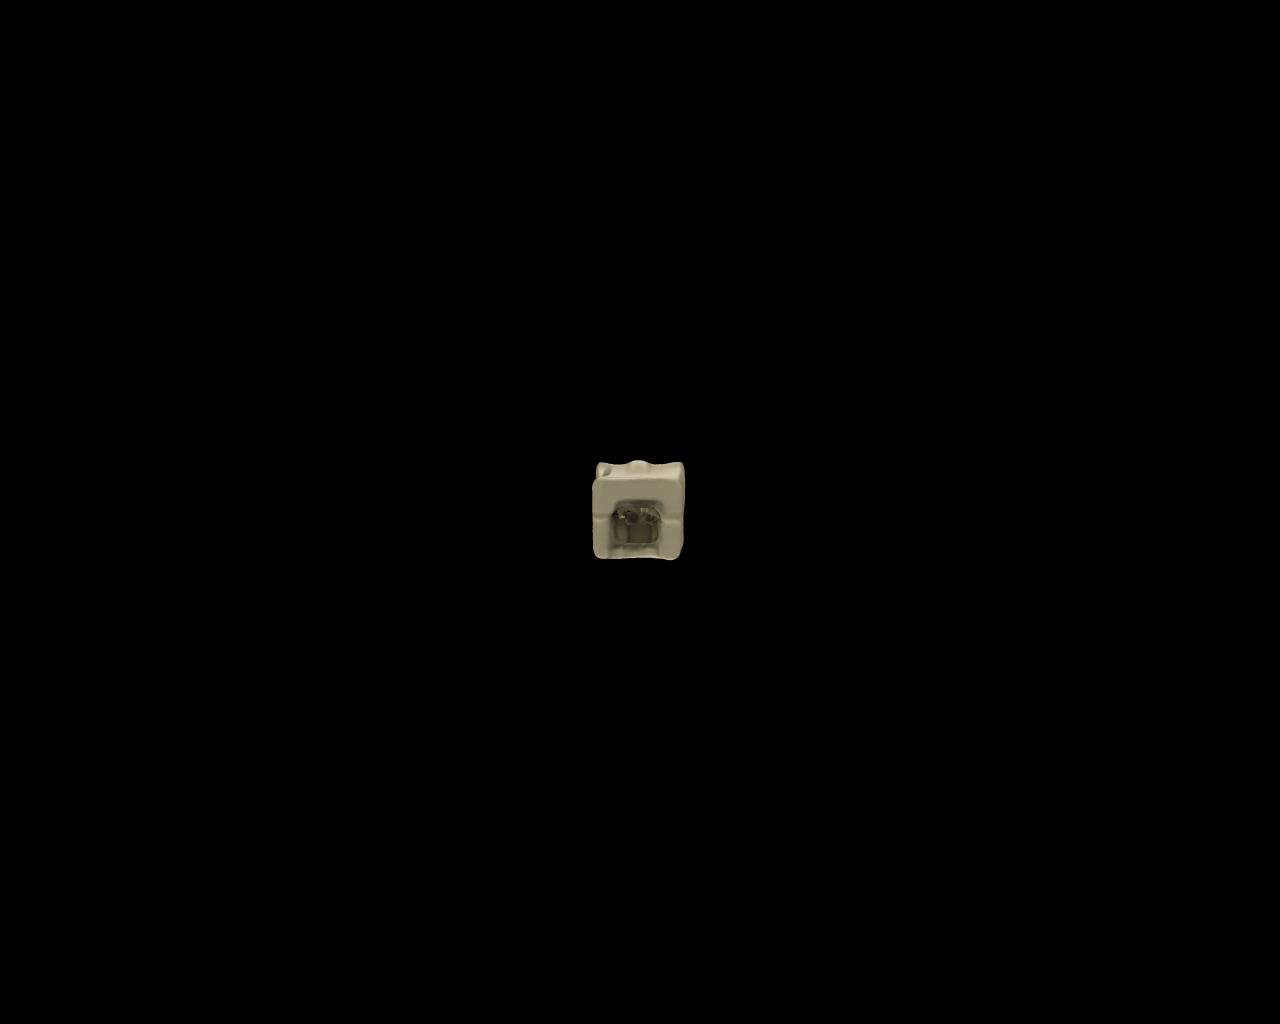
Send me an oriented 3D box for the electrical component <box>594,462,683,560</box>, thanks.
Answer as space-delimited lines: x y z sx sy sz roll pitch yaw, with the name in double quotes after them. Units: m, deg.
0.001 -0.003 0.650 0.050 0.055 0.089 0 2 4 "electrical component"
